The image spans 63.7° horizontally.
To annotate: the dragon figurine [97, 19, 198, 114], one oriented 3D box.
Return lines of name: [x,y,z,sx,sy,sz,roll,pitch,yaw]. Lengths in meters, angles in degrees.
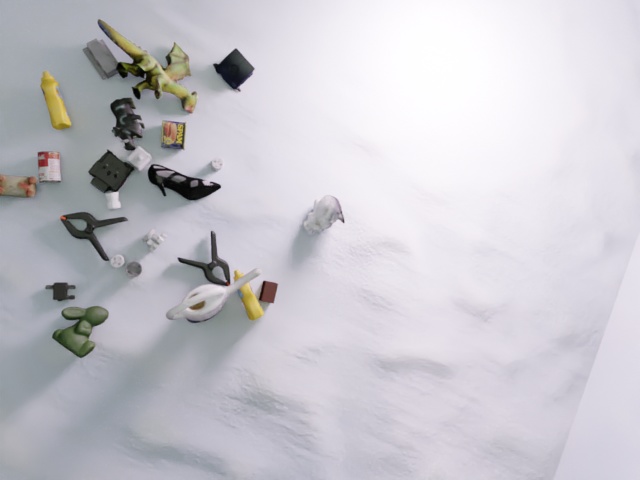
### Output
dragon figurine: [-0.578,-0.628,1.836,0.121,0.406,0.247,-16,20,45]

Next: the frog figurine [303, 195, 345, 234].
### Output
frog figurine: [0.006,-0.100,1.991,0.160,0.140,0.120,-18,-28,-8]

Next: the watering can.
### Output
watering can: [-0.368,0.201,1.809,0.350,0.105,0.221,-24,-11,-16]
